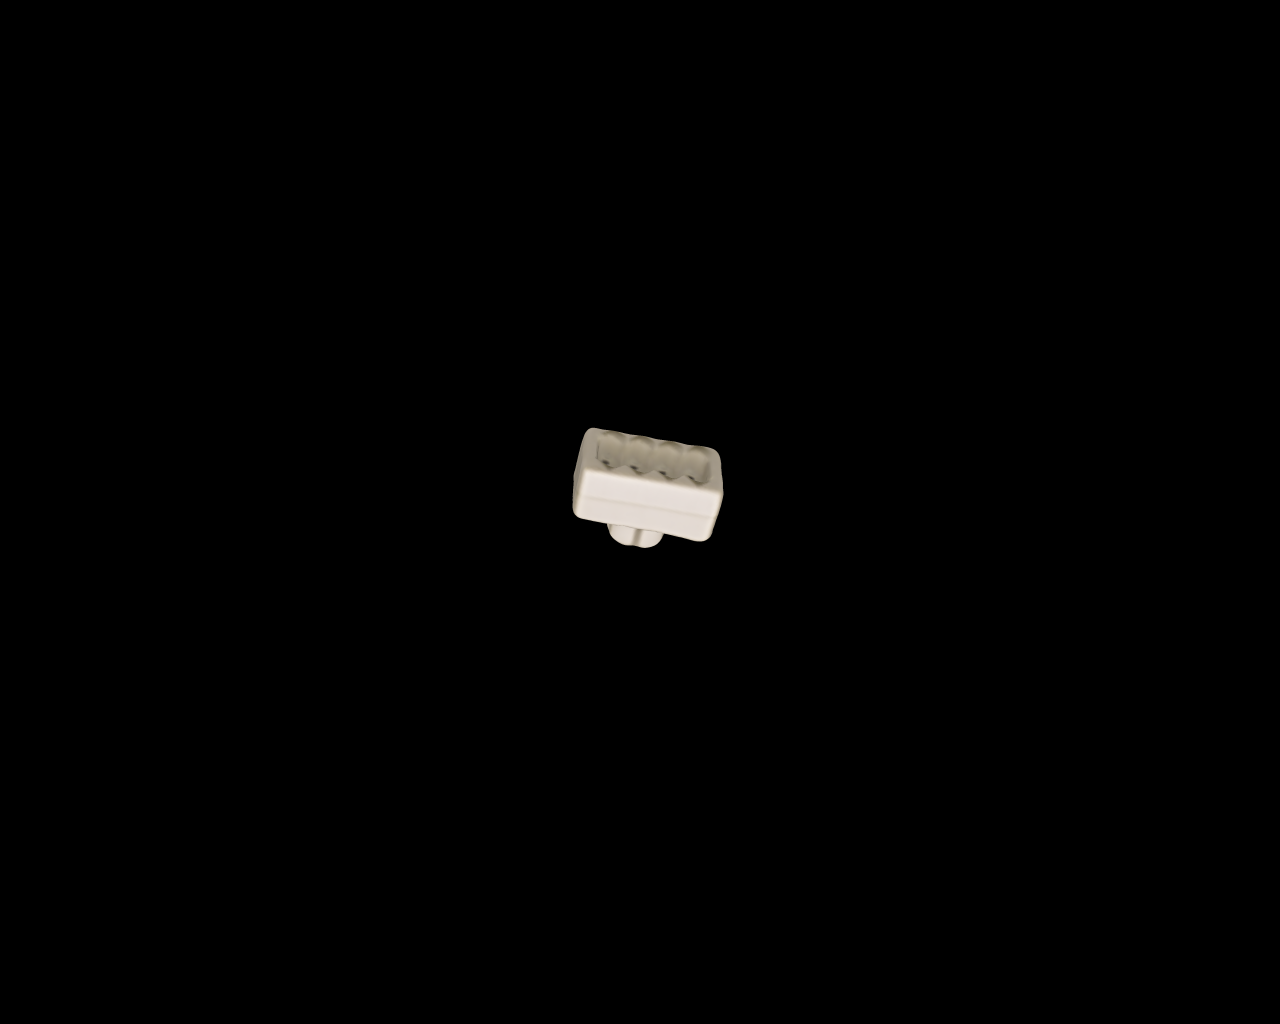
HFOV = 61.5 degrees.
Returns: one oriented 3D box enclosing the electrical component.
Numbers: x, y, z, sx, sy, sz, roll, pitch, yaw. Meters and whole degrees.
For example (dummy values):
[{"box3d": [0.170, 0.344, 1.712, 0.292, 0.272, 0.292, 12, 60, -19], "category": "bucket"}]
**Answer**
[{"box3d": [0.001, -0.003, 0.650, 0.083, 0.075, 0.047, 10, 36, -8], "category": "electrical component"}]
